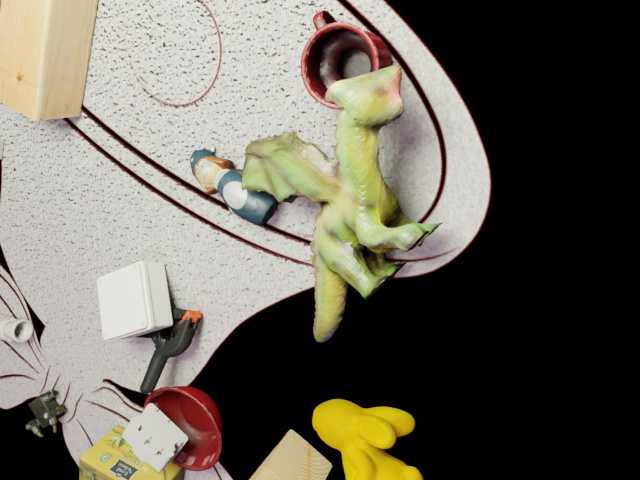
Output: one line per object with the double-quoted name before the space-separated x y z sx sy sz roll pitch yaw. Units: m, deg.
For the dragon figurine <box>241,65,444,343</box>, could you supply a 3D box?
"dragon figurine" 0.002 -0.032 0.640 0.244 0.124 0.402 43 132 7
